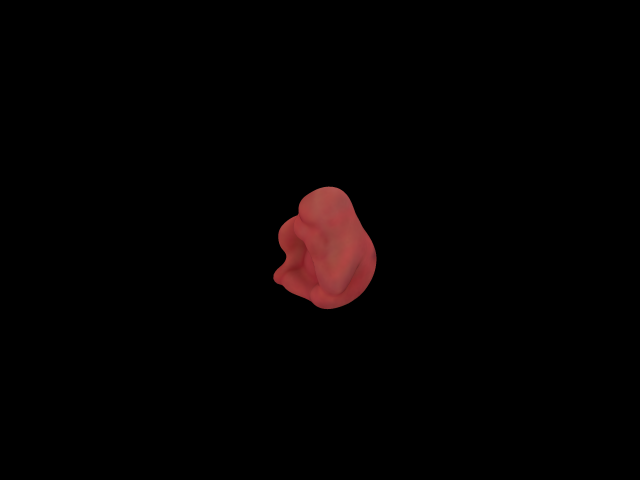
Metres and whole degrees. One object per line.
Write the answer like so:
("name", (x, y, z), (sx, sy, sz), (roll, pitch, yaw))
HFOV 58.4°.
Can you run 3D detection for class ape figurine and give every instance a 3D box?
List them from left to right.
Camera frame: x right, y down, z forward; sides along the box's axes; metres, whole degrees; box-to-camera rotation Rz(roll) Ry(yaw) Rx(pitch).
("ape figurine", (0.004, 0.001, 0.400), (0.076, 0.092, 0.077), (-6, 43, -6))
